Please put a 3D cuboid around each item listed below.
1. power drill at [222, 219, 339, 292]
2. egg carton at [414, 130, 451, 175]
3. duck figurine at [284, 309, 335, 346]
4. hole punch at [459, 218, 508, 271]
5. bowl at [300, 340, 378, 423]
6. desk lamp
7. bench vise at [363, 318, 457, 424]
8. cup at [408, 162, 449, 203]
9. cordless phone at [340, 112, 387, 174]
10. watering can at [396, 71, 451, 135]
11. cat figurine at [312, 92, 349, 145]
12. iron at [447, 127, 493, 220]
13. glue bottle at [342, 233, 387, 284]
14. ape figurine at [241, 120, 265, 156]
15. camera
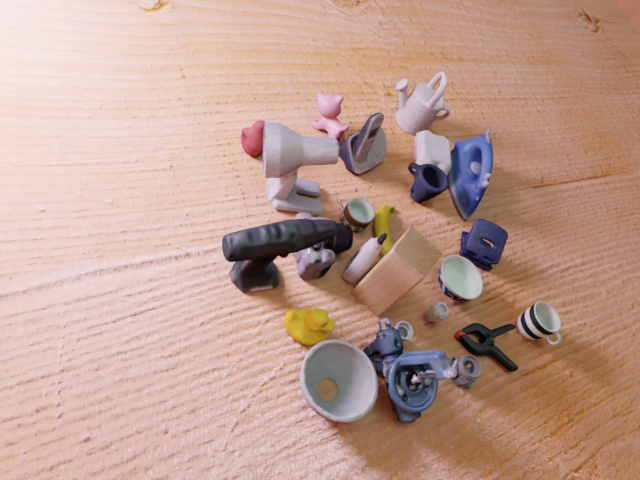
[{"bbox_3d":[-0.096,0.026,1.164,0.230,0.208,0.075,-6,63,-29],"label":"power drill"},{"bbox_3d":[0.317,-0.240,1.626,0.107,0.069,0.150,16,55,-17],"label":"egg carton"},{"bbox_3d":[-0.018,0.170,1.192,0.105,0.086,0.077,24,53,-11],"label":"duck figurine"},{"bbox_3d":[0.434,0.012,1.513,0.109,0.091,0.101,24,53,-11],"label":"hole punch"},{"bbox_3d":[0.028,0.290,1.147,0.168,0.074,0.167,13,56,-19],"label":"bowl"},{"bbox_3d":[-0.057,-0.166,1.301,0.204,0.213,0.118,8,57,-22],"label":"desk lamp"},{"bbox_3d":[0.173,0.251,1.151,0.122,0.219,0.207,-31,77,-37],"label":"bench vise"},{"bbox_3d":[0.270,-0.150,1.530,0.118,0.094,0.092,34,51,-4],"label":"cup"},{"bbox_3d":[0.138,-0.265,1.478,0.094,0.185,0.148,49,52,8],"label":"cordless phone"},{"bbox_3d":[0.298,-0.401,1.637,0.173,0.193,0.101,1,60,-26],"label":"watering can"},{"bbox_3d":[0.034,-0.327,1.508,0.067,0.117,0.127,-23,72,-35],"label":"cat figurine"},{"bbox_3d":[0.443,-0.193,1.613,0.119,0.141,0.258,18,54,-15],"label":"iron"},{"bbox_3d":[0.108,0.030,1.286,0.037,0.173,0.078,31,52,-5],"label":"glue bottle"},{"bbox_3d":[-0.151,-0.254,1.387,0.078,0.092,0.076,31,52,-6],"label":"ape figurine"},{"bbox_3d":[0.012,0.005,1.301,0.137,0.100,0.143,0,61,-26],"label":"camera"}]
